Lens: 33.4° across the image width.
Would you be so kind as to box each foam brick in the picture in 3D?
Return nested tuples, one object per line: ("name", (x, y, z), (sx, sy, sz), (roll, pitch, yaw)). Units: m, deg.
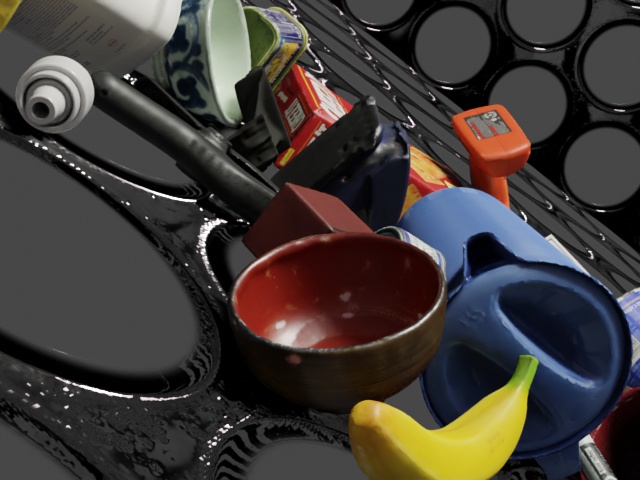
("foam brick", (-0.005, 0.001, 0.727), (0.051, 0.053, 0.078), (46, 15, 25))

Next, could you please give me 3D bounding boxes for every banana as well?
("banana", (0.065, 0.104, 0.561), (0.037, 0.069, 0.197), (1, 2, 32))

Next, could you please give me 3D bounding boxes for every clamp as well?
("clamp", (-0.089, -0.064, 0.747), (0.171, 0.039, 0.120), (38, 15, 10))

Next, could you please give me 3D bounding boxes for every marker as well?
("marker", (0.200, 0.178, 0.716), (0.020, 0.020, 0.121), (24, 29, -43))

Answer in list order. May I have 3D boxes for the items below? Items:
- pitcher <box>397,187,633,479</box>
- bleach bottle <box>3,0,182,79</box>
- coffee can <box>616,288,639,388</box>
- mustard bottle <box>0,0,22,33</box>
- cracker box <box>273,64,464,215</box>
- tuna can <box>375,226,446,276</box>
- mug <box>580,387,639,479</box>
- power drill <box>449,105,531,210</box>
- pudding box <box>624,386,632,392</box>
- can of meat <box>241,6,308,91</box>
("pitcher", (0.121, 0.052, 0.763), (0.145, 0.149, 0.243), (20, 15, -10))
("bleach bottle", (-0.222, -0.198, 0.720), (0.250, 0.103, 0.068), (27, 54, -35))
("coffee can", (0.343, 0.131, 1.067), (0.140, 0.103, 0.102), (48, 17, 33))
("mustard bottle", (-0.261, -0.198, 0.628), (0.191, 0.096, 0.058), (30, 18, -29))
("cracker box", (0.049, -0.072, 1.040), (0.213, 0.072, 0.164), (32, 15, -21))
("tuna can", (0.038, 0.035, 0.660), (0.033, 0.086, 0.086), (31, 16, -19))
("mug", (0.257, 0.156, 0.767), (0.081, 0.117, 0.093), (38, 6, -21))
("power drill", (0.183, -0.026, 1.074), (0.184, 0.057, 0.187), (-113, -170, -54))
("pudding box", (0.287, 0.171, 0.936), (0.113, 0.039, 0.090), (23, 22, -43))
("can of meat", (-0.067, -0.171, 1.005), (0.057, 0.102, 0.083), (41, 17, 6))
